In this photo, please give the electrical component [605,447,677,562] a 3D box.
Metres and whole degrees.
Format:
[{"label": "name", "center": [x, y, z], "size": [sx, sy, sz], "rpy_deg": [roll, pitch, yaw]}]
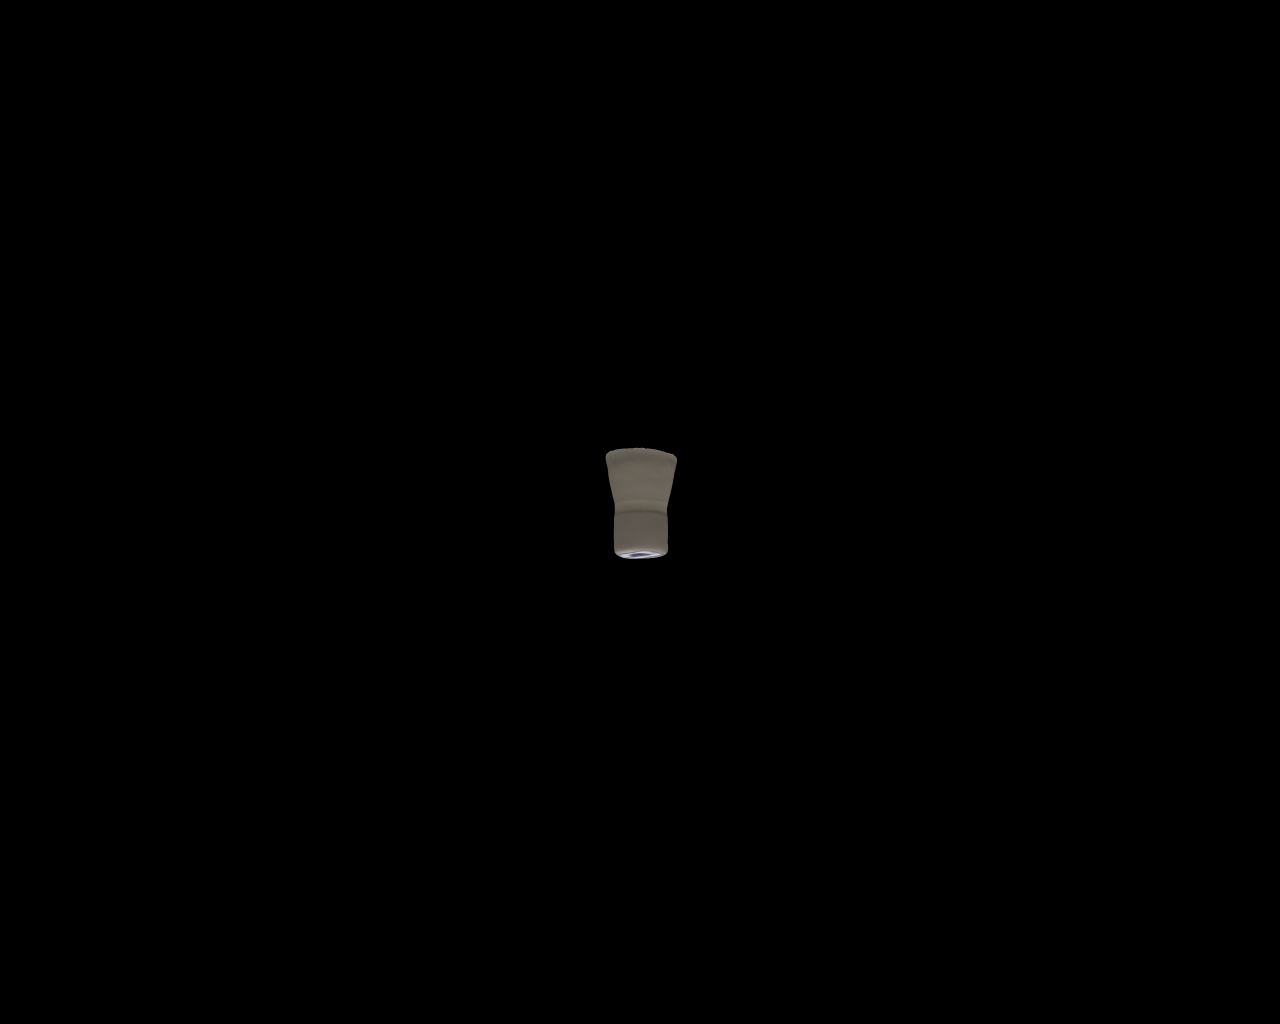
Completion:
[{"label": "electrical component", "center": [0.001, -0.003, 0.650], "size": [0.044, 0.065, 0.044], "rpy_deg": [0, -12, 0]}]
